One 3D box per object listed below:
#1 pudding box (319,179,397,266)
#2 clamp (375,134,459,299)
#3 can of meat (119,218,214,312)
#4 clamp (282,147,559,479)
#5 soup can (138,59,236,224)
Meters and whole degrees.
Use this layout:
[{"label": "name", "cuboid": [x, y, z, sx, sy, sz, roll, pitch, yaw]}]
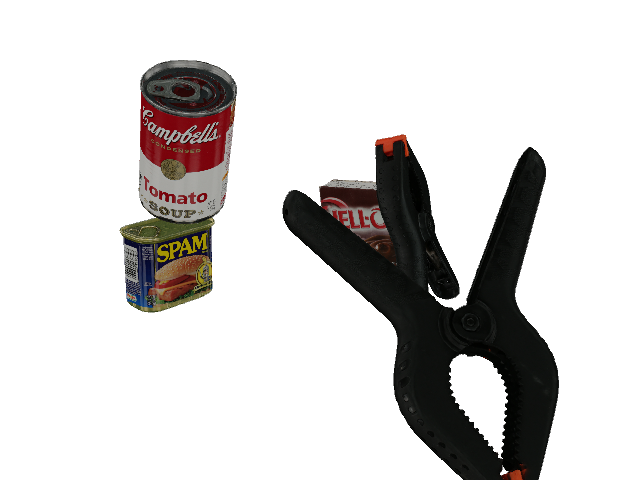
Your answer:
[{"label": "pudding box", "cuboid": [0.057, -0.020, 1.191, 0.114, 0.090, 0.039, 4, 22, 29]}, {"label": "clamp", "cuboid": [0.078, -0.002, 0.922, 0.039, 0.171, 0.120, -15, 18, 20]}, {"label": "can of meat", "cuboid": [-0.162, 0.022, 1.146, 0.058, 0.084, 0.101, 18, 25, 41]}, {"label": "clamp", "cuboid": [0.069, 0.048, 0.607, 0.164, 0.210, 0.036, -5, -19, -11]}, {"label": "soup can", "cuboid": [-0.099, -0.071, 0.780, 0.068, 0.102, 0.068, 6, 41, -5]}]
